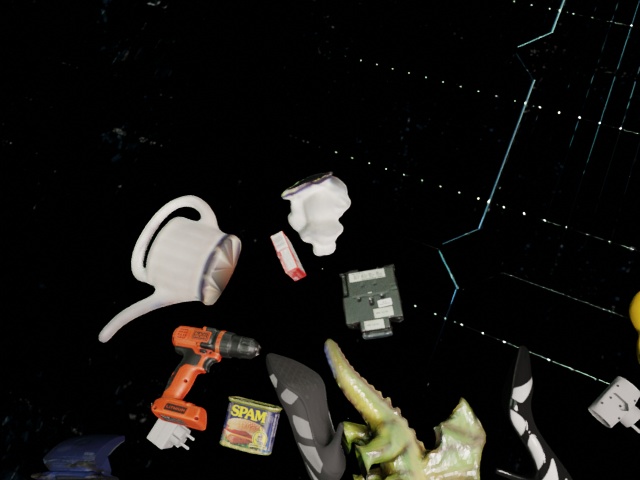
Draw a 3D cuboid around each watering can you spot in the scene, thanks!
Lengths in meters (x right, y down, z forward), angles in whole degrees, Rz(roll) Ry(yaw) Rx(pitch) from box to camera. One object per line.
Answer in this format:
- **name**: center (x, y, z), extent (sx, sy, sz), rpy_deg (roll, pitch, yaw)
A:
- **watering can**: center (-0.300, 0.074, 1.068), extent (0.225, 0.102, 0.352), rpy_deg (17, 74, 15)

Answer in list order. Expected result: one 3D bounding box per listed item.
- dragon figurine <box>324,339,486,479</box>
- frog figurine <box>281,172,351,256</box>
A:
- **dragon figurine**: center (0.167, 0.351, 0.905), extent (0.243, 0.120, 0.417), rpy_deg (-11, 70, -11)
- **frog figurine**: center (0.003, -0.054, 1.077), extent (0.138, 0.123, 0.158), rpy_deg (-25, 105, -7)
